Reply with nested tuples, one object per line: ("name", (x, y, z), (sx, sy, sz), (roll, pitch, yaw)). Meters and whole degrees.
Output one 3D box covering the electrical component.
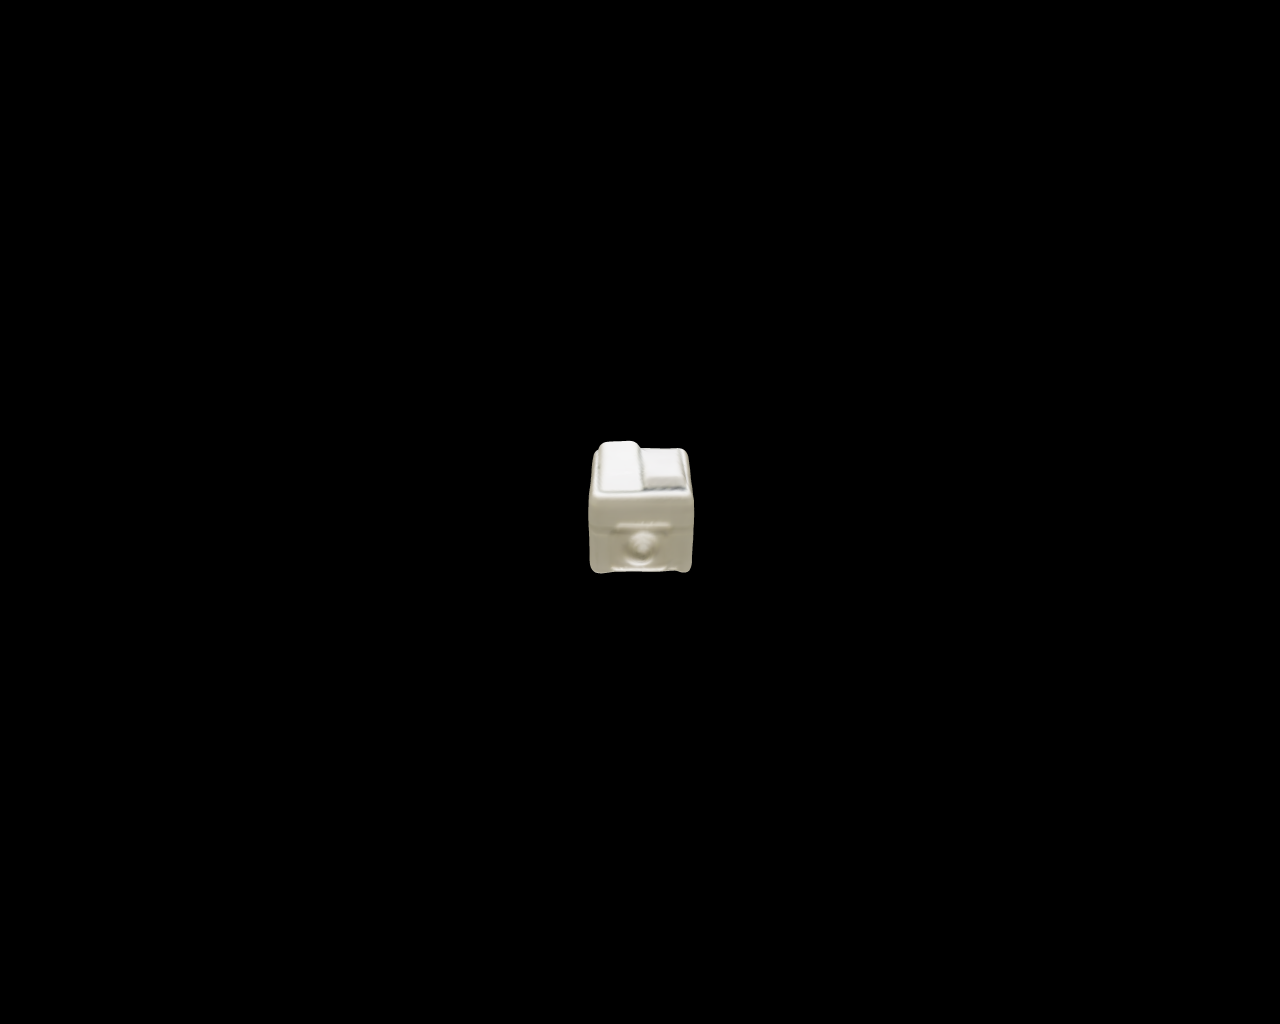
("electrical component", (0.001, -0.003, 0.650), (0.062, 0.061, 0.096), (0, 25, 0))
